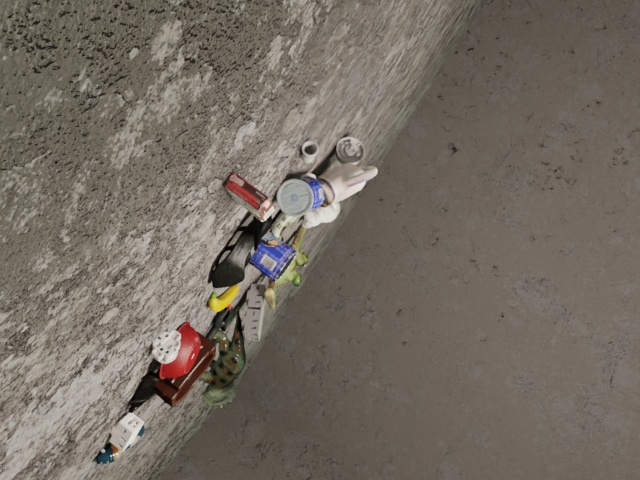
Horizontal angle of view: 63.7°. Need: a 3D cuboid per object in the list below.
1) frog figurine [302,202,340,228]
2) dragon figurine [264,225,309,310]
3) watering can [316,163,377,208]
[{"bbox_3d":[0.006,-0.100,1.982,0.135,0.122,0.163,-34,-157,46],"label":"frog figurine"},{"bbox_3d":[-0.124,0.065,1.949,0.239,0.122,0.416,77,29,-71],"label":"dragon figurine"},{"bbox_3d":[0.046,-0.187,1.719,0.227,0.103,0.347,-28,-167,-26],"label":"watering can"}]
